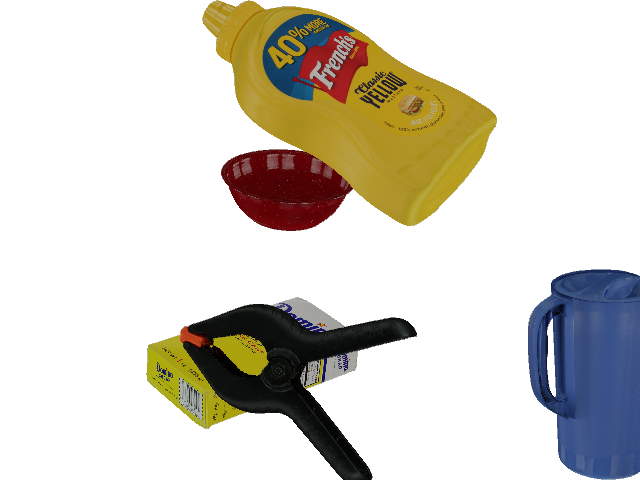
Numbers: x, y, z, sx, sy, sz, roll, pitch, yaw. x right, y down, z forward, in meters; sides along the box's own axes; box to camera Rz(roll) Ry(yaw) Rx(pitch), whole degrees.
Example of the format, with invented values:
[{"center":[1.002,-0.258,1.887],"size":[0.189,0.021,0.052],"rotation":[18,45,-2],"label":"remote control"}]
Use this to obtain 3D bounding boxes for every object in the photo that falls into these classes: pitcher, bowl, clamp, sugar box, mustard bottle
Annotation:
[{"center":[0.339,0.165,1.307],"size":[0.149,0.243,0.144],"rotation":[4,16,22],"label":"pitcher"},{"center":[-0.040,-0.055,1.281],"size":[0.162,0.055,0.162],"rotation":[4,26,-2],"label":"bowl"},{"center":[-0.022,0.104,0.770],"size":[0.172,0.120,0.039],"rotation":[9,-7,18],"label":"clamp"},{"center":[-0.059,0.106,0.973],"size":[0.175,0.048,0.093],"rotation":[-19,36,-37],"label":"sugar box"},{"center":[0.006,-0.092,0.654],"size":[0.192,0.058,0.096],"rotation":[35,54,15],"label":"mustard bottle"}]
